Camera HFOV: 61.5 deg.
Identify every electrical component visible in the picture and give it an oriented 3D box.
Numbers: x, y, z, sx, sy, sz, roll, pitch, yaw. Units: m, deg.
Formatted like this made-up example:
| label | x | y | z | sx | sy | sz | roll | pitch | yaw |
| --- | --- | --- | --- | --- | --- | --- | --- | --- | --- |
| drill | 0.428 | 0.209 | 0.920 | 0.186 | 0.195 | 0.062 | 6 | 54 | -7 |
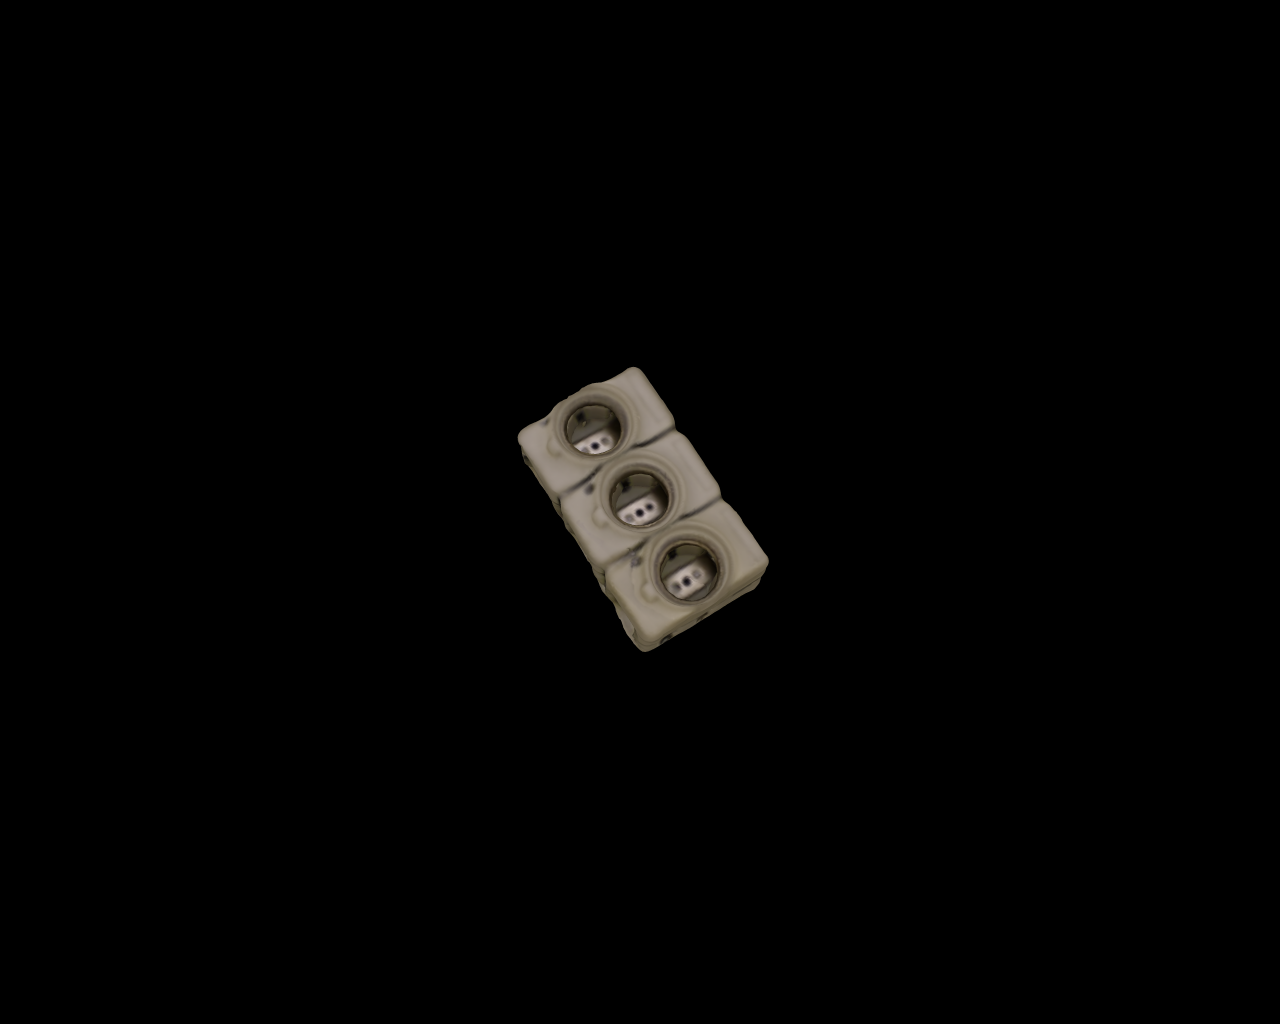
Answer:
| label | x | y | z | sx | sy | sz | roll | pitch | yaw |
| --- | --- | --- | --- | --- | --- | --- | --- | --- | --- |
| electrical component | 0.001 | -0.003 | 0.650 | 0.089 | 0.150 | 0.061 | -30 | -15 | -9 |
